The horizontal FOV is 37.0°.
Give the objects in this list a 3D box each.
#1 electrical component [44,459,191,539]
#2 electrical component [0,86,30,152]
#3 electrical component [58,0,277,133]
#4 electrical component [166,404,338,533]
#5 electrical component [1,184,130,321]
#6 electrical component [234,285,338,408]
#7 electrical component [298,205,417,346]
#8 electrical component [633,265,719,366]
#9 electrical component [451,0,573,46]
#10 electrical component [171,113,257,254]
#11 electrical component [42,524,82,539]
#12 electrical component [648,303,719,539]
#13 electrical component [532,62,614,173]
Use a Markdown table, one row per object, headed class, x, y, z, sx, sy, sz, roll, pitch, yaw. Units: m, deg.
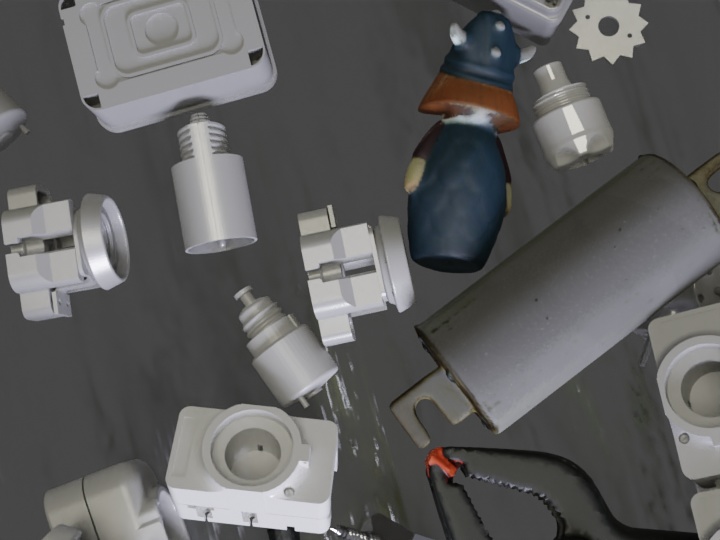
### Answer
| class | x | y | z | sx | sy | sz | roll | pitch | yaw |
| --- | --- | --- | --- | --- | --- | --- | --- | --- | --- |
| electrical component | -0.132 | 0.159 | 0.612 | 0.059 | 0.053 | 0.095 | -21 | 83 | 0 |
| electrical component | -0.239 | -0.104 | 0.655 | 0.078 | 0.040 | 0.040 | 44 | 87 | 6 |
| electrical component | -0.113 | -0.135 | 0.646 | 0.113 | 0.057 | 0.078 | -16 | 83 | 0 |
| electrical component | -0.059 | 0.111 | 0.606 | 0.089 | 0.055 | 0.050 | 6 | 57 | 3 |
| electrical component | -0.171 | -0.013 | 0.634 | 0.057 | 0.058 | 0.078 | -10 | 83 | 4 |
| electrical component | -0.047 | 0.044 | 0.630 | 0.040 | 0.040 | 0.078 | -36 | 83 | -2 |
| electrical component | 0.000 | 0.000 | 0.625 | 0.057 | 0.058 | 0.078 | -12 | 83 | 3 |
| electrical component | 0.199 | 0.026 | 0.689 | 0.043 | 0.077 | 0.079 | 25 | 80 | -23 |
| electrical component | 0.093 | -0.210 | 0.647 | 0.109 | 0.056 | 0.108 | 28 | 85 | 5 |
| electrical component | -0.090 | -0.054 | 0.642 | 0.043 | 0.043 | 0.081 | -11 | 83 | 1 |
| electrical component | -0.148 | 0.169 | 0.555 | 0.057 | 0.058 | 0.078 | 35 | 86 | 3 |
| electrical component | 0.227 | 0.106 | 0.563 | 0.105 | 0.060 | 0.186 | -17 | 67 | 20 |
| electrical component | 0.122 | -0.092 | 0.639 | 0.043 | 0.043 | 0.062 | -20 | 82 | 0 |
